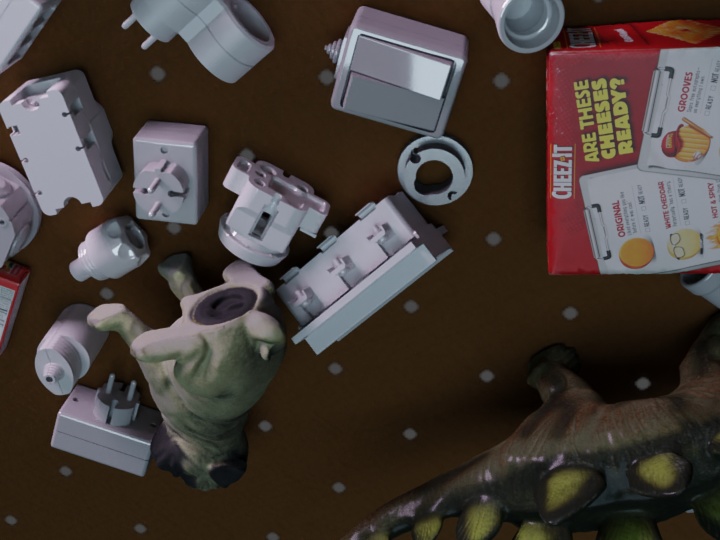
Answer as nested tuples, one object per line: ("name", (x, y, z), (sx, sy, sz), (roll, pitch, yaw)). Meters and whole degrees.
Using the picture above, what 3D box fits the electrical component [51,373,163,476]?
("electrical component", (-0.208, 0.121, 0.909), (0.083, 0.047, 0.075), (19, 116, -2))

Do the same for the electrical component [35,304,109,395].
("electrical component", (-0.235, 0.066, 0.863), (0.043, 0.081, 0.043), (3, 118, 6))

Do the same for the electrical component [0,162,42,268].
("electrical component", (-0.293, -0.041, 0.831), (0.080, 0.051, 0.080), (3, 118, 6))

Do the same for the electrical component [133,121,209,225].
("electrical component", (-0.142, -0.064, 0.785), (0.047, 0.076, 0.065), (6, 118, 4))

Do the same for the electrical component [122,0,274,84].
("electrical component", (-0.131, -0.181, 0.735), (0.074, 0.052, 0.138), (-36, 108, 23))

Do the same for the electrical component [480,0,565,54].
("electrical component", (0.102, -0.174, 0.703), (0.044, 0.065, 0.044), (-6, 124, -9))

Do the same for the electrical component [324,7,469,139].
("electrical component", (0.021, -0.136, 0.736), (0.096, 0.061, 0.061), (16, 119, -2))

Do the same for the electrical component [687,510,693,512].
("electrical component", (0.281, 0.167, 0.856), (0.047, 0.076, 0.065), (-6, 117, 10))

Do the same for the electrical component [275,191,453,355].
("electrical component", (0.000, 0.000, 0.808), (0.121, 0.079, 0.063), (-39, 85, 23))

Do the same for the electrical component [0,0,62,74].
("electrical component", (-0.261, -0.189, 0.751), (0.077, 0.047, 0.065), (38, 116, -12))

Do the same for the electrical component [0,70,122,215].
("electrical component", (-0.216, -0.095, 0.790), (0.050, 0.055, 0.089), (-10, 116, 12))

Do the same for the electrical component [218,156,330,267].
("electrical component", (-0.070, -0.040, 0.801), (0.078, 0.058, 0.057), (28, 115, -8))

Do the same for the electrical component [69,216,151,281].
("electrical component", (-0.199, -0.012, 0.839), (0.062, 0.043, 0.043), (-29, 111, 21))

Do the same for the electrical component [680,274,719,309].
("electrical component", (0.267, 0.008, 0.795), (0.046, 0.040, 0.040), (34, 117, -16))
